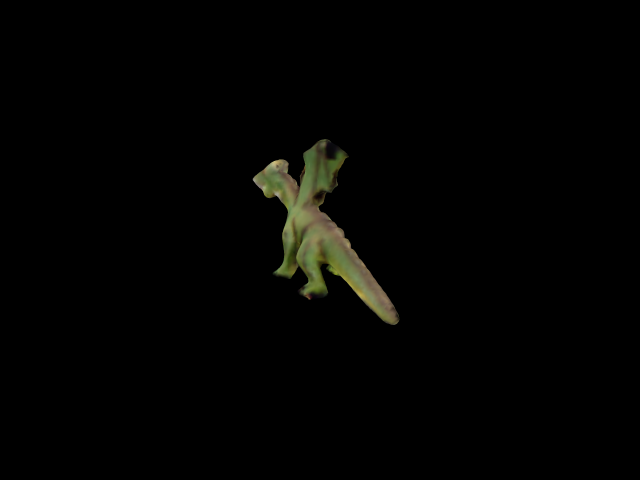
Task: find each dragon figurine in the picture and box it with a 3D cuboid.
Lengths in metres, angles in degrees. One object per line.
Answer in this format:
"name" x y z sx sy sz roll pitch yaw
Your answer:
"dragon figurine" 0.003 -0.043 0.850 0.123 0.239 0.413 -11 21 -34
